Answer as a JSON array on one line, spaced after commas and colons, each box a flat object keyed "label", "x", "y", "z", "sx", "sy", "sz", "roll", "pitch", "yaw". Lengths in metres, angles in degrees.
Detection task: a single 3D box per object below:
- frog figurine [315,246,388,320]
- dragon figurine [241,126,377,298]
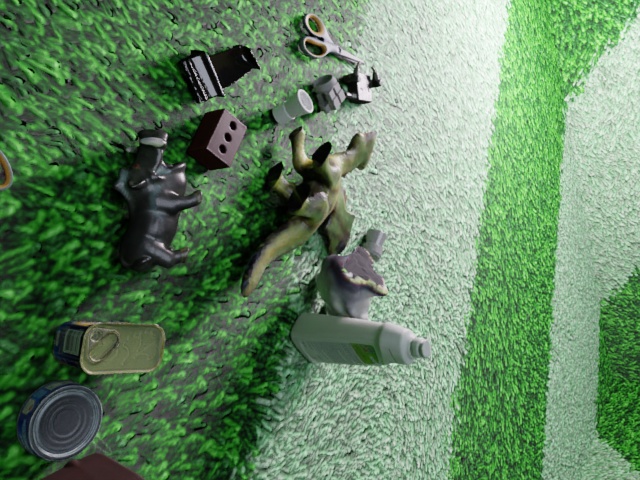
[{"label": "frog figurine", "x": 0.041, "y": 0.107, "z": 0.949, "sx": 0.123, "sy": 0.139, "sz": 0.156, "roll": -11, "pitch": 139, "yaw": -46}, {"label": "dragon figurine", "x": 0.003, "y": -0.047, "z": 0.934, "sx": 0.239, "sy": 0.122, "sz": 0.416, "roll": 45, "pitch": 63, "yaw": -47}]
